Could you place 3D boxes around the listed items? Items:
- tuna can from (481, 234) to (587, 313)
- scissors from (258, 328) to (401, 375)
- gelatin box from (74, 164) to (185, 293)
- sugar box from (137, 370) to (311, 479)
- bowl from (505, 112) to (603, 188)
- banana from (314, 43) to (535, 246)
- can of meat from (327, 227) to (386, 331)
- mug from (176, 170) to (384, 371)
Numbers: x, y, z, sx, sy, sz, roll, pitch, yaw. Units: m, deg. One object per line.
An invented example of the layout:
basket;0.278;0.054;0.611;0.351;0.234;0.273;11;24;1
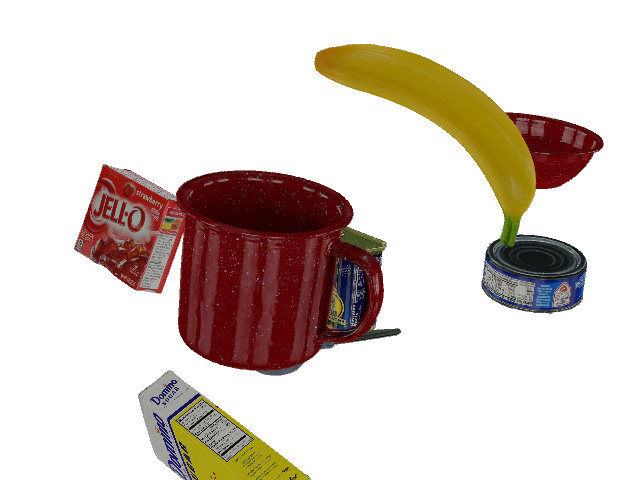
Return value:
tuna can;0.180;0.027;0.901;0.086;0.034;0.086;2;25;-1
scissors;0.002;0.123;1.210;0.201;0.016;0.096;1;25;-8
gelatin box;-0.145;-0.010;0.819;0.089;0.073;0.030;28;11;40
sugar box;-0.080;0.193;0.912;0.176;0.093;0.048;28;51;32
bowl;0.237;-0.100;1.220;0.162;0.055;0.162;5;22;-2
banana;0.087;-0.084;0.754;0.198;0.070;0.037;43;8;-1
can of meat;0.013;0.034;1.015;0.057;0.084;0.102;-8;20;-37
mug;-0.022;0.019;0.566;0.117;0.081;0.093;15;24;17
